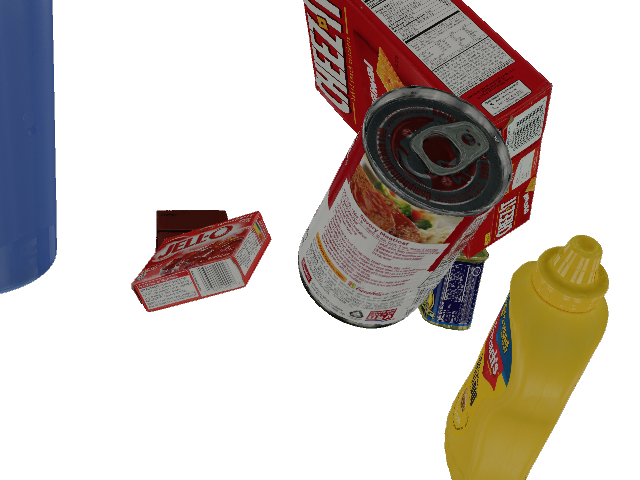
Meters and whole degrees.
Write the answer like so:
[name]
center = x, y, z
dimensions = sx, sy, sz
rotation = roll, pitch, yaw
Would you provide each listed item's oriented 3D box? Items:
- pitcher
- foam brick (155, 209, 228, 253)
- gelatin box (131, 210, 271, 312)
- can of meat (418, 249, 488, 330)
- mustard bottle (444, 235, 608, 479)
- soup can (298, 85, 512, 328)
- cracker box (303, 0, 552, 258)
[pitcher]
center = -0.236, -0.086, 0.668
dimensions = 0.149, 0.243, 0.145
rotation = -3, 26, -12
[foam brick]
center = -0.138, 0.000, 1.144
dimensions = 0.078, 0.051, 0.053
rotation = 0, 25, -9
[gelatin box]
center = -0.089, 0.015, 0.806
dimensions = 0.089, 0.030, 0.073
rotation = -15, 23, 22
[can of meat]
center = 0.136, 0.038, 1.136
dimensions = 0.057, 0.084, 0.102
rotation = 7, 18, -6
[mustard bottle]
center = 0.126, 0.070, 0.639
dimensions = 0.058, 0.192, 0.096
rotation = 16, 44, 1
[soup can]
center = 0.035, -0.012, 0.488
dimensions = 0.068, 0.068, 0.102
rotation = 0, -33, -21
[cracker box]
center = 0.071, -0.113, 0.797
dimensions = 0.072, 0.214, 0.164
rotation = -32, -29, -14
